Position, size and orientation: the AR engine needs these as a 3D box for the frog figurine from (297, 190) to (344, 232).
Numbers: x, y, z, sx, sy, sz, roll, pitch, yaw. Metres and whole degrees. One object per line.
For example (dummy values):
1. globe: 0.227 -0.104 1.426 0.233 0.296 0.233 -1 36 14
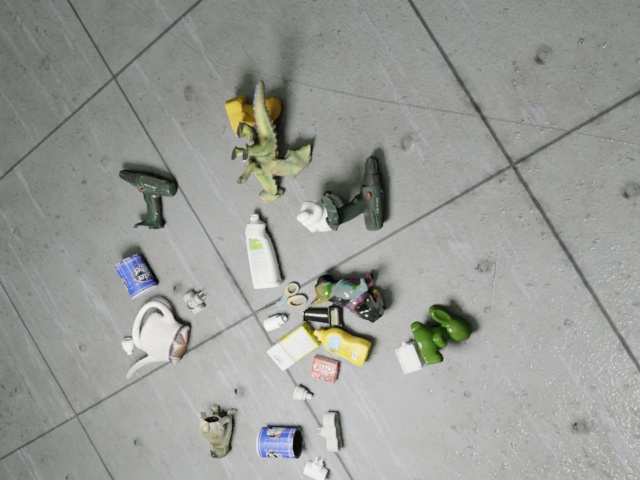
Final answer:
1. frog figurine: 0.005 -0.082 1.619 0.136 0.161 0.123 -40 87 20

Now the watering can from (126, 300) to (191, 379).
1. watering can: -0.608 0.398 1.928 0.225 0.105 0.344 20 103 13

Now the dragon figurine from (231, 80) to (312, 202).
1. dragon figurine: -0.141 -0.287 1.635 0.125 0.243 0.402 59 136 47
